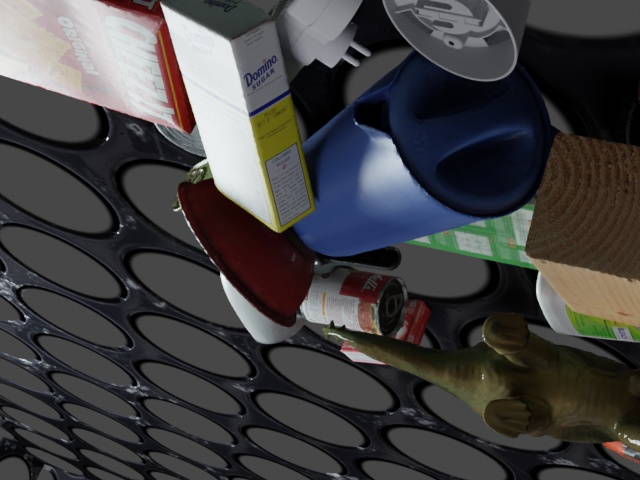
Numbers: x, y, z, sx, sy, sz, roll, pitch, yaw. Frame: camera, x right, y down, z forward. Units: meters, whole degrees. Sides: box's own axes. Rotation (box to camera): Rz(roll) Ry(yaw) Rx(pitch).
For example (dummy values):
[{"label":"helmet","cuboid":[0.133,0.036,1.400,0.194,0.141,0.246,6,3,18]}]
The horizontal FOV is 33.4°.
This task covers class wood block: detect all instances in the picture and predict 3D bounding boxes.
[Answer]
[{"label":"wood block","cuboid":[0.221,0.002,0.782,0.091,0.090,0.206,13,171,24]}]

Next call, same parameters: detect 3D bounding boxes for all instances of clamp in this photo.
[{"label":"clamp","cuboid":[-0.007,0.001,1.120,0.120,0.039,0.172,40,152,-27]}]

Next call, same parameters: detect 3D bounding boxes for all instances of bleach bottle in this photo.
[{"label":"bleach bottle","cuboid":[0.320,0.055,0.910,0.251,0.068,0.102,6,153,29]}]

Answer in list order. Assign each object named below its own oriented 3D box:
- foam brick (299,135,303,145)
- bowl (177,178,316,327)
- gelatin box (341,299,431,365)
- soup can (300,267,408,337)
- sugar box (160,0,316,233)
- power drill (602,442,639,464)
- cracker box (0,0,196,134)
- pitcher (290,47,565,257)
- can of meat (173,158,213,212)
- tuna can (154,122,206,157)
[{"label":"foam brick","cuboid":[-0.044,-0.063,1.004,0.051,0.053,0.078,15,156,18]},{"label":"bowl","cuboid":[-0.053,-0.003,0.943,0.162,0.055,0.162,50,-169,-14]},{"label":"gelatin box","cuboid":[0.076,0.103,1.213,0.089,0.073,0.030,0,147,43]},{"label":"soup can","cuboid":[0.037,0.067,1.180,0.102,0.068,0.068,9,152,31]},{"label":"sugar box","cuboid":[-0.058,-0.099,0.801,0.093,0.048,0.176,35,147,40]},{"label":"power drill","cuboid":[0.318,0.195,1.160,0.187,0.057,0.185,34,171,-16]},{"label":"cracker box","cuboid":[-0.200,-0.181,0.878,0.214,0.072,0.164,18,156,10]},{"label":"pitcher","cuboid":[0.069,-0.057,0.841,0.149,0.144,0.243,50,155,-8]},{"label":"can of meat","cuboid":[-0.089,-0.041,1.086,0.083,0.057,0.102,31,156,-22]},{"label":"tuna can","cuboid":[-0.111,-0.112,0.986,0.086,0.033,0.086,19,156,9]}]
